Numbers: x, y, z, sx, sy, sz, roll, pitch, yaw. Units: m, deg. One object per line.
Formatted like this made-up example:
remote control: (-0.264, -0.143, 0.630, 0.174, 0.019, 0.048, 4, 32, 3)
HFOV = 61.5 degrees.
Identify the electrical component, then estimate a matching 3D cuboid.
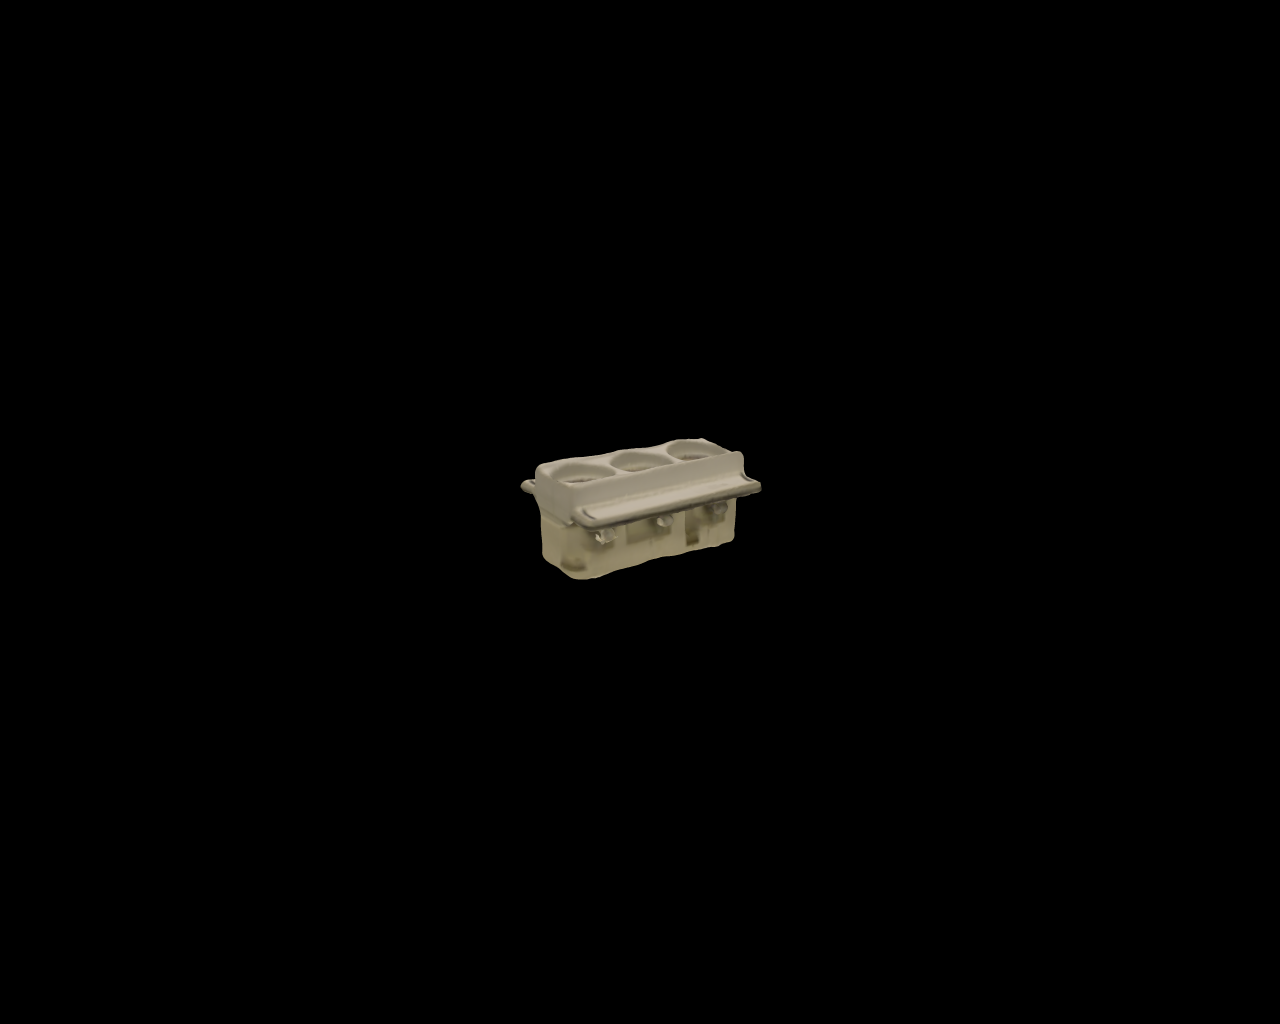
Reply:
electrical component: (0.001, -0.003, 0.650, 0.121, 0.063, 0.079, -12, 23, -31)
